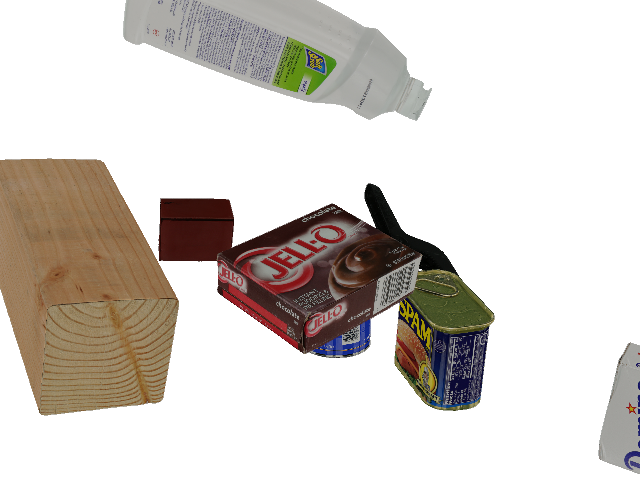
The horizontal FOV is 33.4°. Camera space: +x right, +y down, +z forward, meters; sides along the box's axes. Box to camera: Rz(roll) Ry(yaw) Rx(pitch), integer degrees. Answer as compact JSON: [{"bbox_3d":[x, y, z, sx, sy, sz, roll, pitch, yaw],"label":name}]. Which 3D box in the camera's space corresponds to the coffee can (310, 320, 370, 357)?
[{"bbox_3d":[0.022,0.081,1.511,0.103,0.140,0.103,0,21,0],"label":"coffee can"}]

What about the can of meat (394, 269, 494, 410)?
[{"bbox_3d":[0.102,0.085,0.912,0.057,0.084,0.102,-6,26,-17],"label":"can of meat"}]

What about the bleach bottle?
[{"bbox_3d":[-0.032,-0.158,0.866,0.251,0.068,0.103,25,-33,0],"label":"bleach bottle"}]

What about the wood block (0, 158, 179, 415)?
[{"bbox_3d":[-0.182,0.025,0.791,0.090,0.091,0.206,-2,31,-27],"label":"wood block"}]

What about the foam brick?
[{"bbox_3d":[-0.134,-0.012,1.145,0.078,0.051,0.053,0,26,-9],"label":"foam brick"}]

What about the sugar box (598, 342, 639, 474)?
[{"bbox_3d":[0.304,0.149,0.800,0.176,0.093,0.048,15,27,22],"label":"sugar box"}]

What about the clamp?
[{"bbox_3d":[0.075,0.015,1.245,0.164,0.036,0.210,-22,52,-40],"label":"clamp"}]

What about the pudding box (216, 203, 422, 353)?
[{"bbox_3d":[-0.001,0.023,0.731,0.113,0.039,0.090,-23,42,-39],"label":"pudding box"}]
